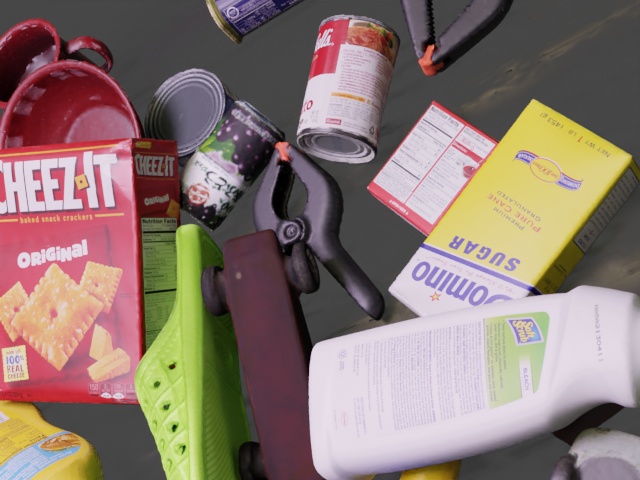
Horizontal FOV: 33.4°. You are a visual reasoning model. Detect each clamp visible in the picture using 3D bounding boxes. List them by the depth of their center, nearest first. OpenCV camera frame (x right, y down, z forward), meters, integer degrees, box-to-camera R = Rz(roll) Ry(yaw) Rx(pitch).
[{"bbox_3d":[-0.006,0.001,0.849,0.120,0.039,0.171,-6,75,20],"label":"clamp"},{"bbox_3d":[0.113,-0.238,0.869,0.165,0.036,0.210,25,86,21],"label":"clamp"}]

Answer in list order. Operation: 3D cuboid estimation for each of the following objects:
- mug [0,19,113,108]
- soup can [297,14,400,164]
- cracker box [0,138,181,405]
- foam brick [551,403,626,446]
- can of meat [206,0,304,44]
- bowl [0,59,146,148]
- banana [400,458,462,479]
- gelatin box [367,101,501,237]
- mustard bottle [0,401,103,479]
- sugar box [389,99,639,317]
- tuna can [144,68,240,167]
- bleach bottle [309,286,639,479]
[{"bbox_3d":[-0.251,-0.158,1.024,0.117,0.081,0.093,-27,60,18],"label":"mug"},{"bbox_3d":[0.023,-0.120,0.863,0.069,0.068,0.102,3,72,30],"label":"soup can"},{"bbox_3d":[-0.199,0.027,0.885,0.164,0.072,0.214,-2,91,26],"label":"cracker box"},{"bbox_3d":[0.159,0.087,0.711,0.051,0.053,0.078,-39,56,11],"label":"foam brick"},{"bbox_3d":[-0.062,-0.243,0.967,0.084,0.057,0.102,-28,59,15],"label":"can of meat"},{"bbox_3d":[-0.211,-0.078,0.957,0.162,0.055,0.162,1,93,27],"label":"bowl"},{"bbox_3d":[0.052,0.189,0.744,0.070,0.037,0.198,18,79,47],"label":"banana"},{"bbox_3d":[0.092,-0.052,0.820,0.073,0.030,0.089,39,93,36],"label":"gelatin box"},{"bbox_3d":[-0.230,0.189,0.856,0.096,0.058,0.192,-29,32,-36],"label":"mustard bottle"},{"bbox_3d":[0.138,-0.004,0.765,0.093,0.048,0.176,38,90,35],"label":"sugar box"},{"bbox_3d":[-0.113,-0.108,0.955,0.086,0.033,0.086,-11,66,26],"label":"tuna can"},{"bbox_3d":[0.111,0.091,0.669,0.251,0.068,0.102,-15,68,33],"label":"bleach bottle"}]
